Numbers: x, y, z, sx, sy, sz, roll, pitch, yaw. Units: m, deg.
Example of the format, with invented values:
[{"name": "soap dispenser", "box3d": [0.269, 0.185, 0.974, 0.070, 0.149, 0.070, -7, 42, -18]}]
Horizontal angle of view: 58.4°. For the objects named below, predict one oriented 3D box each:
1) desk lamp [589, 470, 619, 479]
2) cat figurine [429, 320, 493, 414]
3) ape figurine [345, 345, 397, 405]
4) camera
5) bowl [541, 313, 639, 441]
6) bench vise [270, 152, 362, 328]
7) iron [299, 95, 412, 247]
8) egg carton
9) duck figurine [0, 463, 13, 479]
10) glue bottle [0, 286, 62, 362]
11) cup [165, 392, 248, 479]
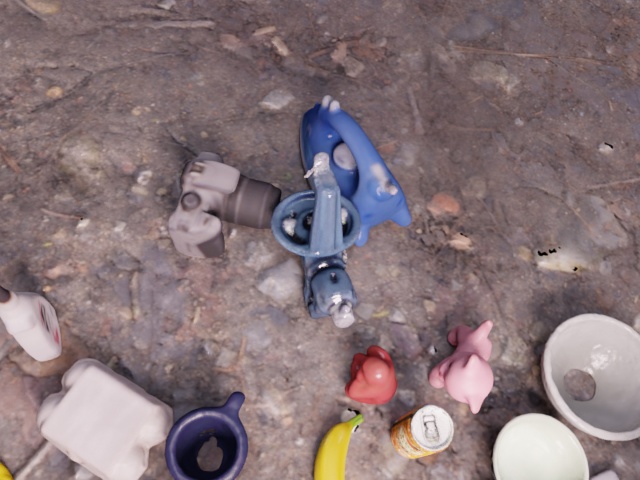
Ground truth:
[{"name": "desk lamp", "box3d": [0.380, 0.362, 0.620, 0.118, 0.213, 0.203, -19, 69, -15]}, {"name": "cat figurine", "box3d": [0.194, 0.161, 0.743, 0.067, 0.118, 0.128, 28, 65, 6]}, {"name": "ape figurine", "box3d": [0.068, 0.173, 0.736, 0.078, 0.092, 0.076, -35, 74, -20]}, {"name": "camera", "box3d": [-0.130, -0.050, 0.810, 0.137, 0.101, 0.143, 13, 64, -1]}, {"name": "bowl", "box3d": [0.369, 0.189, 0.776, 0.167, 0.075, 0.167, 3, 65, -6]}, {"name": "bench vise", "box3d": [0.017, -0.003, 0.741, 0.122, 0.220, 0.207, -29, 72, -18]}, {"name": "iron", "box3d": [0.040, -0.128, 0.846, 0.119, 0.141, 0.258, -24, 70, -17]}, {"name": "egg carton", "box3d": [-0.258, 0.217, 0.687, 0.150, 0.069, 0.107, 29, 65, 7]}, {"name": "duck figurine", "box3d": [-0.383, 0.290, 0.628, 0.077, 0.086, 0.104, -12, 67, -12]}, {"name": "glue bottle", "box3d": [-0.351, 0.088, 0.678, 0.037, 0.173, 0.078, -19, 69, -15]}, {"name": "cup", "box3d": [-0.124, 0.239, 0.679, 0.091, 0.095, 0.118, 27, 65, 6]}]
